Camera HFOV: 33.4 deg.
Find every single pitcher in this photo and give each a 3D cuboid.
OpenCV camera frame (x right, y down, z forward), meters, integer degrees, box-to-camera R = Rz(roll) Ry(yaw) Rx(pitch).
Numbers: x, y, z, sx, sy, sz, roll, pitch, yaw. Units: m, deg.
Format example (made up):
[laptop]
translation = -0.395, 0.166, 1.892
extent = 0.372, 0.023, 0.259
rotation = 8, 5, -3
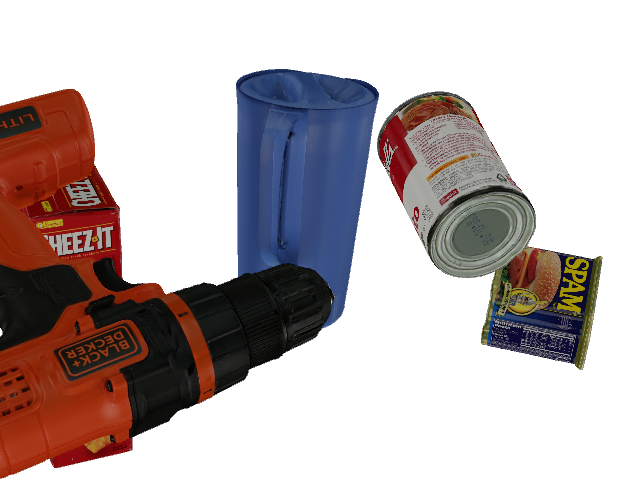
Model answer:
[pitcher]
translation = -0.024, -0.034, 1.027
extent = 0.149, 0.243, 0.145
rotation = -10, 27, -30

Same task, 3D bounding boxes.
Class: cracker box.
[cracker box]
translation = -0.199, 0.039, 0.828
extent = 0.072, 0.214, 0.164
rotation = -9, 30, -22

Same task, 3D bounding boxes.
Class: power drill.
[power drill]
translation = -0.110, 0.007, 0.515
extent = 0.184, 0.057, 0.188
rotation = -20, 53, -26

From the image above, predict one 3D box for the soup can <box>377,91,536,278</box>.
[soup can]
translation = 0.081, -0.034, 0.648
extent = 0.068, 0.069, 0.102
rotation = 0, 40, -19

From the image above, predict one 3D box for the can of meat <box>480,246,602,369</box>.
[can of meat]
translation = 0.184, 0.051, 0.885
extent = 0.084, 0.057, 0.102
rotation = 11, 41, 13
